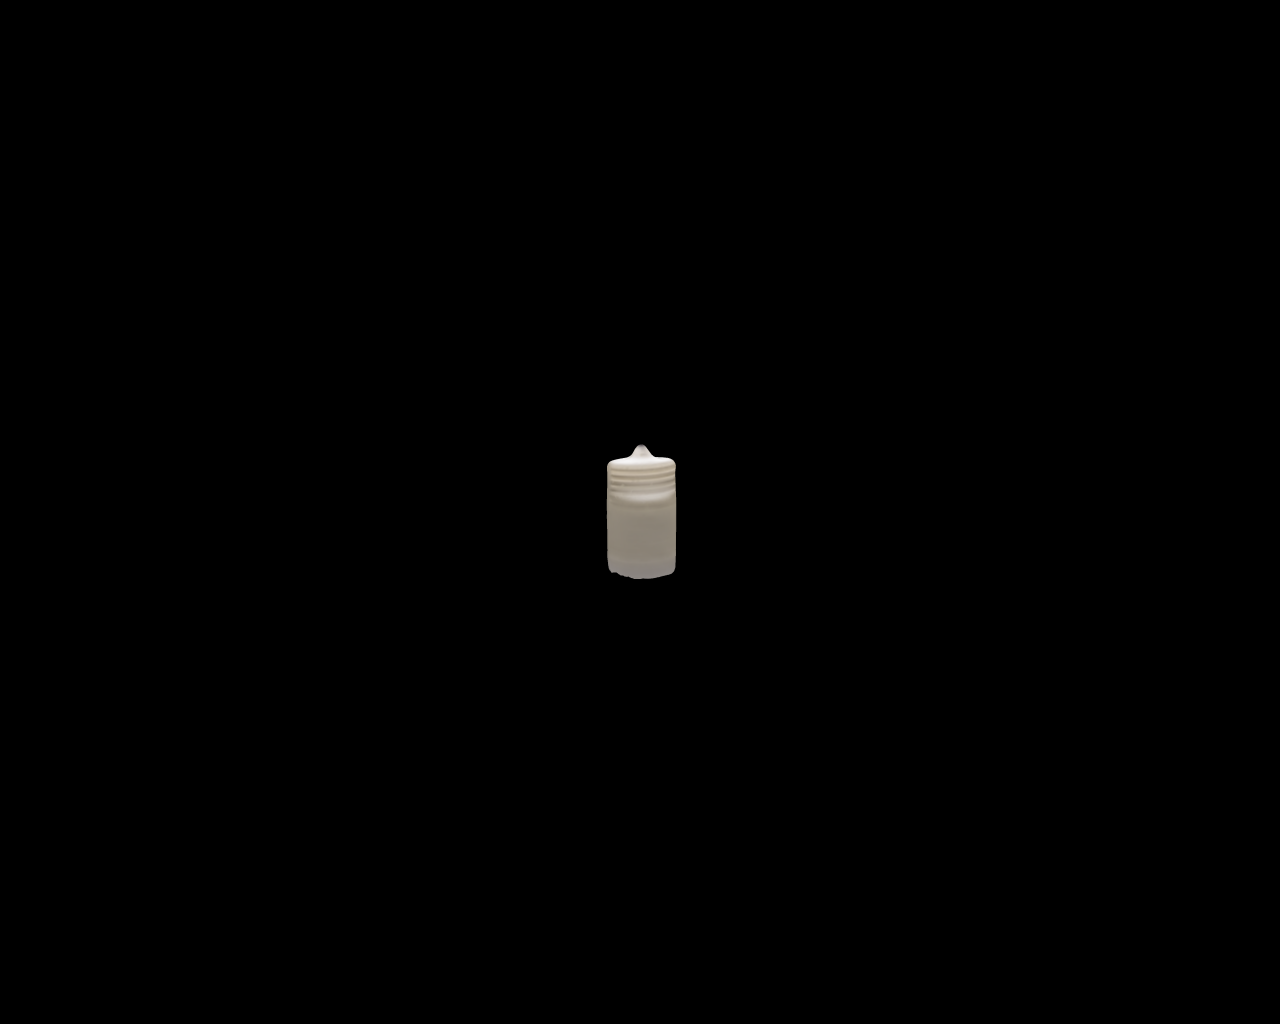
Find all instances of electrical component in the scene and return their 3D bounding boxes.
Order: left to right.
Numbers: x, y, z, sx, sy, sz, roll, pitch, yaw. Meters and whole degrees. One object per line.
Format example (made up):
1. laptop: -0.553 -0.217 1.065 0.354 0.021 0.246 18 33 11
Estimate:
1. electrical component: 0.001 -0.003 0.650 0.043 0.080 0.043 0 14 0
